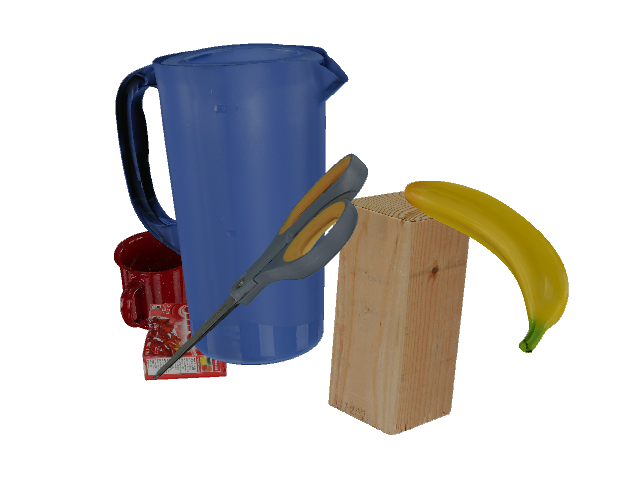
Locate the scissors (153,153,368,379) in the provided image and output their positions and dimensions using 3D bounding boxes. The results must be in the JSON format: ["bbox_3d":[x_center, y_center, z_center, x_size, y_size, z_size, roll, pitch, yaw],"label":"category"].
[{"bbox_3d":[-0.038,0.031,0.652,0.016,0.202,0.096,38,9,-18],"label":"scissors"}]

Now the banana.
[{"bbox_3d":[0.139,0.003,0.842,0.069,0.037,0.198,-17,44,-17],"label":"banana"}]

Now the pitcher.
[{"bbox_3d":[-0.066,-0.032,0.842,0.144,0.243,0.149,-11,18,-28],"label":"pitcher"}]

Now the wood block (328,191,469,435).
[{"bbox_3d":[0.075,0.066,1.019,0.090,0.206,0.090,-10,21,-43],"label":"wood block"}]

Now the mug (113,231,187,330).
[{"bbox_3d":[-0.182,0.052,1.171,0.093,0.081,0.117,11,33,18],"label":"mug"}]

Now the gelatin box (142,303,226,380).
[{"bbox_3d":[-0.121,0.089,0.974,0.073,0.030,0.089,-2,29,-2],"label":"gelatin box"}]
